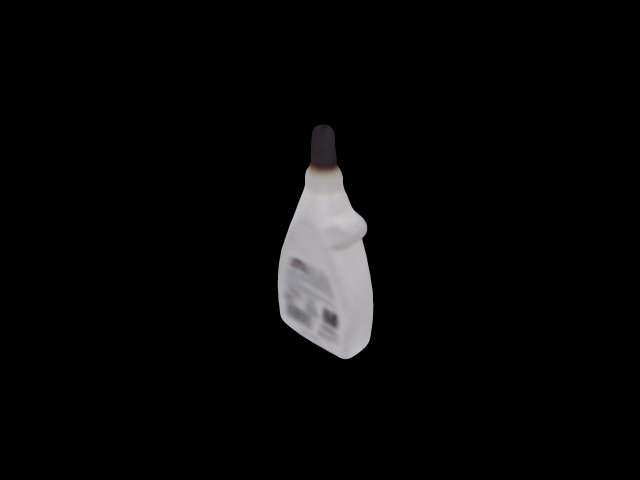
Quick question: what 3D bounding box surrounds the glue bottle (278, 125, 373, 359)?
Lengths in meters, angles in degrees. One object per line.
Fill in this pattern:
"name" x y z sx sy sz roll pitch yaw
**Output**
"glue bottle" 0.004 0.001 0.400 0.077 0.173 0.037 27 44 33
